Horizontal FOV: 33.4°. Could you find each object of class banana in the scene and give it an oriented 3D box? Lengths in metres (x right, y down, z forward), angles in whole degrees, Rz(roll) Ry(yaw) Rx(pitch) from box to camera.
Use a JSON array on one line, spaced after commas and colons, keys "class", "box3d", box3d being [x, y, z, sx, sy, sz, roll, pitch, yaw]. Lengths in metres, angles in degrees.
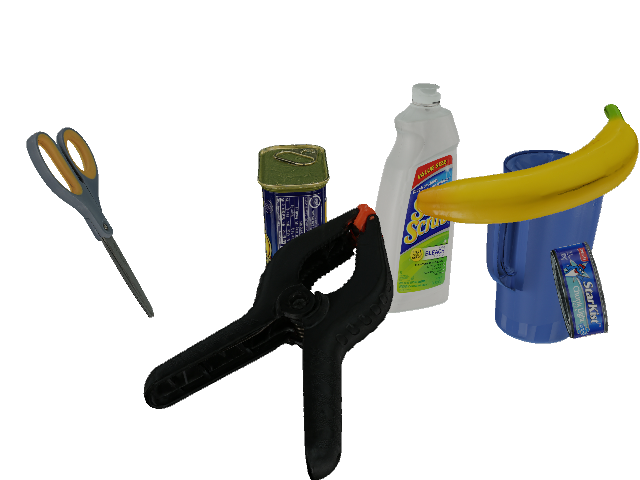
[{"class": "banana", "box3d": [0.166, -0.046, 0.778, 0.197, 0.037, 0.070, -23, 32, -24]}]

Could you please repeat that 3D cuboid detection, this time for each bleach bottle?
[{"class": "bleach bottle", "box3d": [0.103, -0.049, 1.196, 0.102, 0.251, 0.068, -8, 22, -26]}]

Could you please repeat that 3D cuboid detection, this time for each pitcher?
[{"class": "pitcher", "box3d": [0.288, 0.012, 1.407, 0.149, 0.243, 0.145, 5, 24, 5]}]

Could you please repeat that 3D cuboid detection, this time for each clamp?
[{"class": "clamp", "box3d": [-0.004, 0.053, 0.596, 0.120, 0.171, 0.039, 30, -25, 26]}]

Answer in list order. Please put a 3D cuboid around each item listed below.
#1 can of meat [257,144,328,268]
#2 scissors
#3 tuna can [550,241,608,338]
[{"class": "can of meat", "box3d": [-0.022, -0.025, 0.894, 0.057, 0.084, 0.102, -3, 23, -2]}, {"class": "scissors", "box3d": [-0.208, -0.027, 1.018, 0.016, 0.201, 0.096, -24, 26, 20]}, {"class": "tuna can", "box3d": [0.236, 0.046, 0.978, 0.034, 0.086, 0.086, -12, -2, 8]}]
